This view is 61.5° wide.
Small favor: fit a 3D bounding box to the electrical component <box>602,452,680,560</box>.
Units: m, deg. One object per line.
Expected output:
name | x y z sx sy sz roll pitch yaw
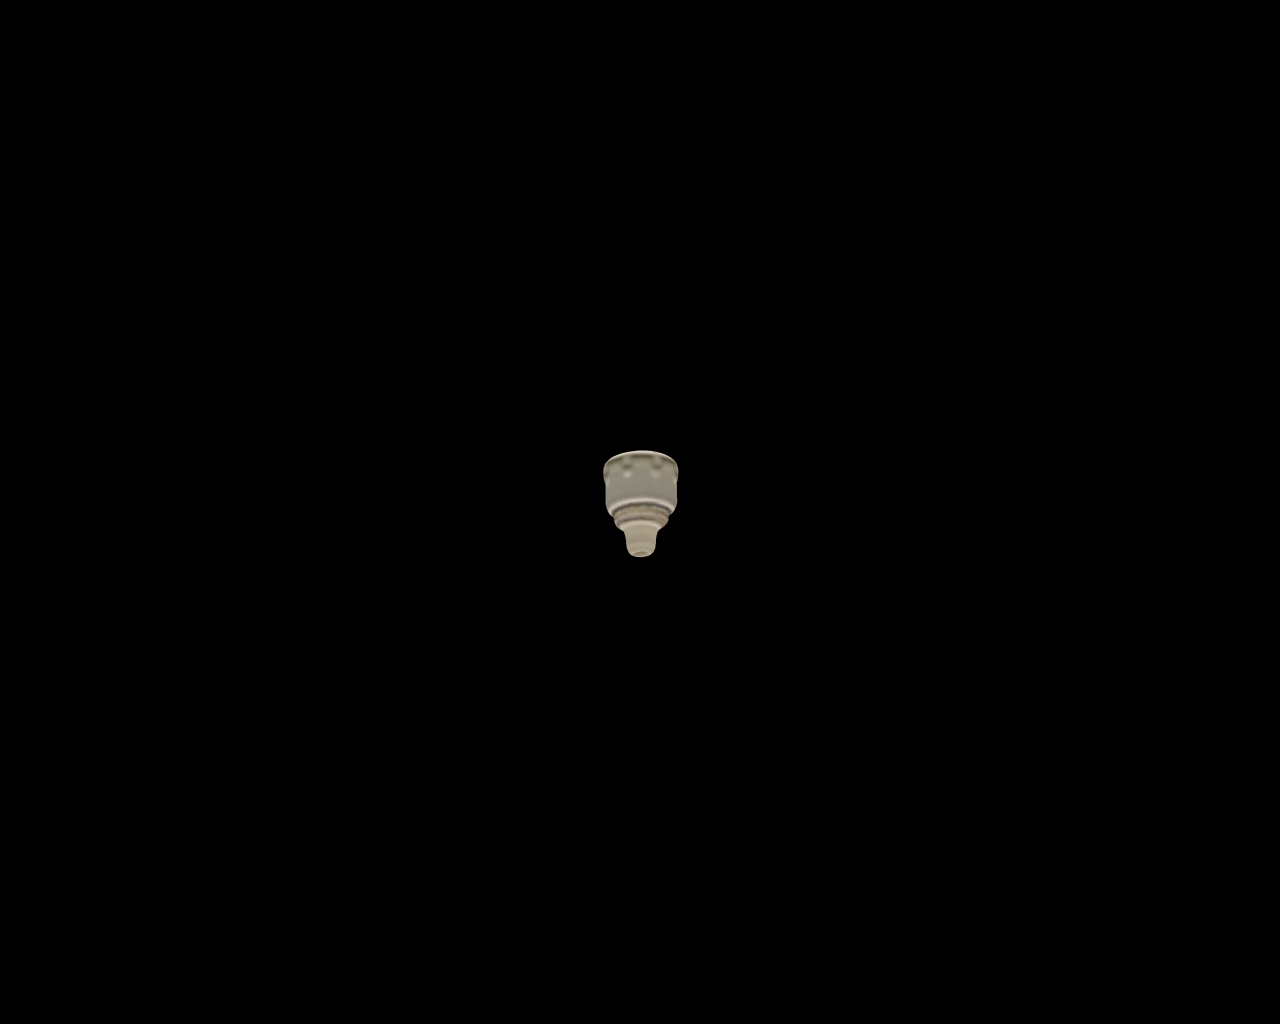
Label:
electrical component | 0.001 -0.003 0.650 0.048 0.062 0.048 0 -20 0
